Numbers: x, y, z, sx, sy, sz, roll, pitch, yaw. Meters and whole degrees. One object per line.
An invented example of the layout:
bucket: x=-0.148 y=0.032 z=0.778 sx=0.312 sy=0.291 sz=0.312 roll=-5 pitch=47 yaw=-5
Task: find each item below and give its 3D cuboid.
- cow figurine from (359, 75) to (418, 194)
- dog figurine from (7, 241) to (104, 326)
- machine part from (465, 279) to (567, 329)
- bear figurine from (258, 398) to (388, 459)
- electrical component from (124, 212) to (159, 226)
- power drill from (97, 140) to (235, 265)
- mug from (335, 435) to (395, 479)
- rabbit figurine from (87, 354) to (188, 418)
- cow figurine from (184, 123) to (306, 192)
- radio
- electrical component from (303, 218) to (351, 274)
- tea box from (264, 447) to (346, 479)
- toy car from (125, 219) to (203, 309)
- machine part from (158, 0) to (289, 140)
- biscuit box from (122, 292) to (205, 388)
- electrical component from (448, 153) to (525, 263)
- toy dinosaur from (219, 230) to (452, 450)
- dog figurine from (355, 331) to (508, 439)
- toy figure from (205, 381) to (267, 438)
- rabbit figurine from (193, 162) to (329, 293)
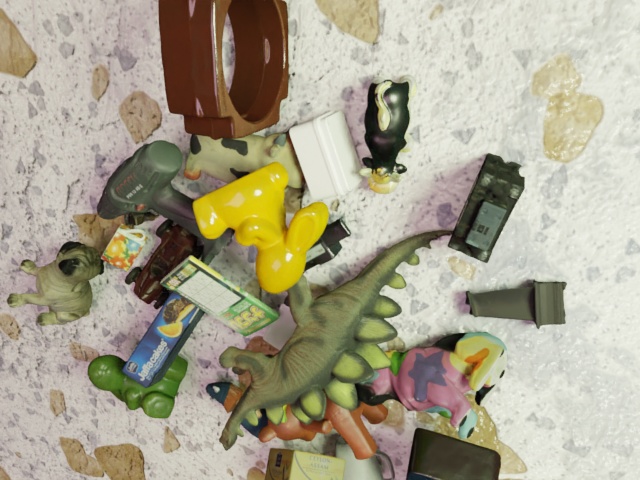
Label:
cow figurine: x=0.091 y=-0.133 z=0.726 sx=0.068 sy=0.098 sz=0.167 roll=6 pitch=113 yaw=12
dog figurine: x=-0.452 y=0.086 z=1.004 sx=0.191 sy=0.172 sz=0.121 roll=-16 pitch=63 yaw=24
machine part: x=0.283 y=0.093 z=0.782 sx=0.139 sy=0.039 sz=0.084 roll=-1 pitch=116 yaw=19
bear figurine: x=-0.001 y=0.317 z=0.937 sx=0.196 sy=0.120 sz=0.132 roll=-34 pitch=101 yaw=30
electrical component: x=-0.321 y=-0.072 z=0.938 sx=0.078 sy=0.045 sz=0.102 roll=15 pitch=117 yaw=46
power drill: x=-0.238 y=-0.043 z=0.848 sx=0.207 sy=0.086 sz=0.232 roll=43 pitch=136 yaw=-7
mug: x=0.075 y=0.401 z=0.966 sx=0.110 sy=0.081 sz=0.107 roll=-14 pitch=97 yaw=30
rabbit figurine: x=-0.362 y=0.263 z=1.043 sx=0.170 sy=0.121 sz=0.159 roll=25 pitch=158 yaw=-18
cow figurine: x=-0.105 y=-0.127 z=0.813 sx=0.195 sy=0.085 sz=0.127 roll=22 pitch=124 yaw=12
radio: x=0.205 y=0.385 z=0.859 sx=0.131 sy=0.073 sz=0.229 roll=11 pitch=145 yaw=14
electrical component: x=-0.002 y=-0.003 z=0.843 sx=0.119 sy=0.048 sz=0.074 roll=-34 pitch=97 yaw=28
tea box: x=-0.031 y=0.412 z=0.955 sx=0.098 sy=0.068 sz=0.169 roll=17 pitch=155 yaw=-16
toy car: x=-0.286 y=0.049 z=0.970 sx=0.089 sy=0.053 sz=0.202 roll=41 pitch=118 yaw=-4
machine part: x=-0.118 y=-0.241 z=0.699 sx=0.087 sy=0.201 sz=0.201 roll=11 pitch=115 yaw=19
biscuit box: x=-0.268 y=0.163 z=0.959 sx=0.059 sy=0.063 sz=0.202 roll=33 pitch=93 yaw=5
electrical component: x=0.216 y=-0.040 z=0.697 sx=0.058 sy=0.134 sz=0.114 roll=22 pitch=120 yaw=12
toy dinosaur: x=0.011 y=0.136 z=0.797 sx=0.199 sy=0.105 sz=0.471 roll=38 pitch=90 yaw=23
dog figurine: x=0.154 y=0.193 z=0.834 sx=0.219 sy=0.108 sz=0.191 roll=26 pitch=78 yaw=32
toy figure: x=-0.151 y=0.320 z=1.029 sx=0.154 sy=0.058 sz=0.064 roll=38 pitch=113 yaw=8
rabbit figurine: x=-0.067 y=-0.014 z=0.749 sx=0.162 sy=0.122 sz=0.173 roll=-19 pitch=96 yaw=12
